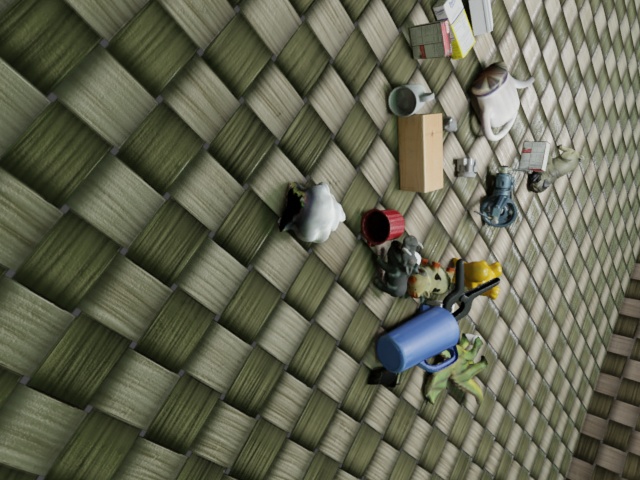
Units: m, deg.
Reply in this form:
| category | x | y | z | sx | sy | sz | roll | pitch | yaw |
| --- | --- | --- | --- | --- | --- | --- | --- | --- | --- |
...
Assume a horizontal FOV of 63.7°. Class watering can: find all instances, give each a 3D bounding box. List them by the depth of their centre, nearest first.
| category | x | y | z | sx | sy | sz | roll | pitch | yaw |
| --- | --- | --- | --- | --- | --- | --- | --- | --- | --- |
| watering can | 0.602 | -0.487 | 1.689 | 0.353 | 0.104 | 0.220 | -56 | 129 | -23 |

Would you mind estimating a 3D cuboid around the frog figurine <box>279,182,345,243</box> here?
| category | x | y | z | sx | sy | sz | roll | pitch | yaw |
| --- | --- | --- | --- | --- | --- | --- | --- | --- | --- |
| frog figurine | 0.004 | -0.058 | 1.158 | 0.159 | 0.121 | 0.139 | 14 | 67 | -34 |

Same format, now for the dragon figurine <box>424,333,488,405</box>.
| category | x | y | z | sx | sy | sz | roll | pitch | yaw |
| --- | --- | --- | --- | --- | --- | --- | --- | --- | --- |
| dragon figurine | 0.431 | 0.444 | 1.692 | 0.245 | 0.123 | 0.404 | -25 | 113 | -21 |
